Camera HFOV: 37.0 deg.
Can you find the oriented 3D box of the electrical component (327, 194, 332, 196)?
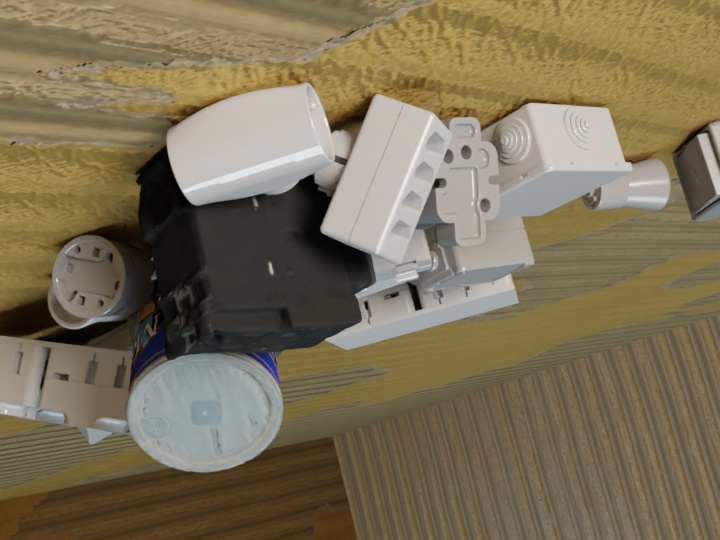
[{"bbox_3d":[-0.004,-0.045,0.718,0.077,0.043,0.079,-15,168,3],"label":"electrical component"}]

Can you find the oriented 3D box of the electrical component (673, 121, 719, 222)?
[{"bbox_3d":[0.294,-0.080,0.871,0.061,0.061,0.096,-13,169,-8],"label":"electrical component"}]

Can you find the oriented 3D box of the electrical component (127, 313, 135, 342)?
[{"bbox_3d":[-0.131,0.041,0.932,0.105,0.060,0.186,-14,169,-1],"label":"electrical component"}]

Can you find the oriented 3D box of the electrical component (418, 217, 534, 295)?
[{"bbox_3d":[0.087,-0.020,0.903,0.096,0.061,0.062,-7,166,-33],"label":"electrical component"}]

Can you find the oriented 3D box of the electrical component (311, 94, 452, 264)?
[{"bbox_3d":[-0.001,-0.057,0.614,0.076,0.083,0.047,22,180,19],"label":"electrical component"}]

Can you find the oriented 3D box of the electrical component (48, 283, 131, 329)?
[{"bbox_3d":[-0.198,0.022,0.810,0.044,0.044,0.065,-18,173,17],"label":"electrical component"}]

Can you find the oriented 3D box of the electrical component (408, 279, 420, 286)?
[{"bbox_3d":[0.059,-0.007,0.976,0.043,0.043,0.081,-23,165,38],"label":"electrical component"}]

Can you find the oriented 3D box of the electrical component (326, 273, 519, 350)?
[{"bbox_3d":[0.058,0.022,1.074,0.186,0.060,0.105,-16,168,8],"label":"electrical component"}]

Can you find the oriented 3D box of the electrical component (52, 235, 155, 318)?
[{"bbox_3d":[-0.172,0.005,0.730,0.055,0.055,0.047,-18,172,16],"label":"electrical component"}]

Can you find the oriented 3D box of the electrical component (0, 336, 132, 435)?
[{"bbox_3d":[-0.232,0.097,0.879,0.186,0.060,0.105,5,168,23],"label":"electrical component"}]

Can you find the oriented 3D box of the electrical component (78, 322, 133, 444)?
[{"bbox_3d":[-0.232,0.106,1.008,0.100,0.048,0.099,-30,149,-28],"label":"electrical component"}]

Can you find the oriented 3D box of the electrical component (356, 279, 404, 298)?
[{"bbox_3d":[0.000,0.000,0.929,0.083,0.047,0.076,-19,168,23],"label":"electrical component"}]

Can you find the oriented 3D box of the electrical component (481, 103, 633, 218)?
[{"bbox_3d":[0.117,-0.073,0.721,0.100,0.048,0.100,-4,165,-40],"label":"electrical component"}]

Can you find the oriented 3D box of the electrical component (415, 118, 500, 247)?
[{"bbox_3d":[0.049,-0.054,0.678,0.058,0.078,0.057,-7,-175,-37],"label":"electrical component"}]

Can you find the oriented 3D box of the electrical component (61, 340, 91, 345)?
[{"bbox_3d":[-0.291,0.104,1.027,0.077,0.043,0.079,3,126,-56],"label":"electrical component"}]

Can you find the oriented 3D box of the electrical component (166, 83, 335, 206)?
[{"bbox_3d":[-0.052,-0.062,0.576,0.077,0.043,0.079,-16,169,10],"label":"electrical component"}]

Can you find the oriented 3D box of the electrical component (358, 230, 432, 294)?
[{"bbox_3d":[-0.011,-0.016,0.800,0.121,0.063,0.078,-14,169,0],"label":"electrical component"}]

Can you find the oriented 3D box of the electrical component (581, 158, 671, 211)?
[{"bbox_3d":[0.216,-0.068,0.886,0.065,0.044,0.044,-6,166,-17],"label":"electrical component"}]
